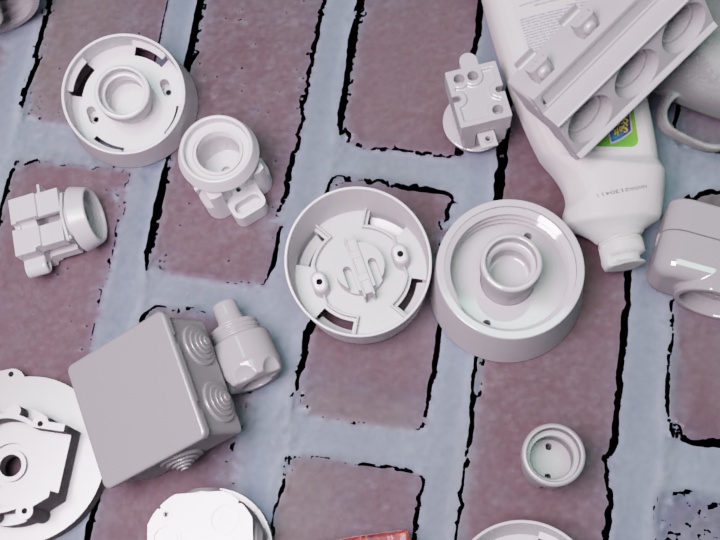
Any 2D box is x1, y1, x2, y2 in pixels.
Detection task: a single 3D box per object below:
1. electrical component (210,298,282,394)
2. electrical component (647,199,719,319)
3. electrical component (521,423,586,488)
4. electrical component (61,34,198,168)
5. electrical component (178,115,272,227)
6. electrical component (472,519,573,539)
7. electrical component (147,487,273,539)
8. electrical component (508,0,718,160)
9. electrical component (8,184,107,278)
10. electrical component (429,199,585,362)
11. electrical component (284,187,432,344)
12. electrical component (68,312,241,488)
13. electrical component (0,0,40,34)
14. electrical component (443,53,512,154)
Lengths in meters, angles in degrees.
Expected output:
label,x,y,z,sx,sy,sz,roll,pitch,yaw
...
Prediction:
label,x,y,z,sx,sy,sz,roll,pitch,yaw
electrical component,-0.082,0.050,0.739,0.043,0.043,0.062,-24,71,-4
electrical component,0.248,-0.003,0.729,0.095,0.053,0.059,16,74,9
electrical component,0.124,0.123,0.701,0.040,0.046,0.040,-1,72,3
electrical component,-0.173,-0.127,0.804,0.099,0.064,0.099,0,85,-1
electrical component,-0.098,-0.076,0.774,0.058,0.057,0.078,-32,73,-6
electrical component,0.103,0.210,0.678,0.099,0.064,0.099,-3,58,5
electrical component,-0.098,0.180,0.695,0.080,0.051,0.080,-1,72,3
electrical component,0.162,-0.142,0.703,0.121,0.079,0.063,-45,51,5
electrical component,-0.216,-0.032,0.774,0.055,0.048,0.066,-16,72,6
electrical component,0.101,0.004,0.733,0.108,0.060,0.108,-1,72,3
electrical component,0.000,0.000,0.739,0.099,0.064,0.099,-1,72,4
electrical component,-0.135,0.086,0.713,0.100,0.048,0.099,-30,72,23
electrical component,-0.294,-0.213,0.807,0.108,0.108,0.060,-15,78,-1
electrical component,0.084,-0.114,0.774,0.048,0.055,0.066,-14,72,-1
